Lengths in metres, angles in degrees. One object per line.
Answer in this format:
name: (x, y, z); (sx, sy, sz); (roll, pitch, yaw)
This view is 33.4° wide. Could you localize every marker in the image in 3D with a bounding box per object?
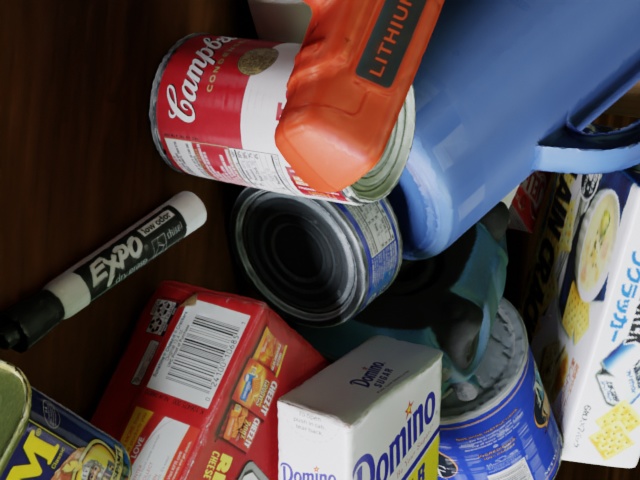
marker: (-0.093, 0.012, 0.460); (0.120, 0.020, 0.020); (-40, 132, -45)

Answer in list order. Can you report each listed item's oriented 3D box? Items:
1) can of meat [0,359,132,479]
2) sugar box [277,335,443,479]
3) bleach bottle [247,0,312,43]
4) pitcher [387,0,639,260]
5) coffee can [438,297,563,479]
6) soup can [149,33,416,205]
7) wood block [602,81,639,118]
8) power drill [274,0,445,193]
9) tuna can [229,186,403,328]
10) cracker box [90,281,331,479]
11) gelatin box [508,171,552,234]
can of meat: (-0.125, 0.105, 0.403); (0.102, 0.058, 0.084); (-66, 149, -19)
sugar box: (0.021, 0.145, 0.521); (0.093, 0.048, 0.176); (-26, 124, -53)
bleach bottle: (-0.018, -0.200, 0.474); (0.102, 0.068, 0.251); (-52, 137, -37)
pitcher: (0.109, -0.093, 0.603); (0.242, 0.149, 0.145); (-42, 108, -28)
coffee can: (0.102, 0.111, 0.722); (0.102, 0.103, 0.140); (-61, 144, -27)
soup can: (-0.017, -0.056, 0.481); (0.068, 0.102, 0.068); (-24, 120, -52)
wood block: (0.281, -0.151, 0.827); (0.090, 0.206, 0.090); (-64, 145, -23)
power drill: (-0.054, -0.092, 0.369); (0.187, 0.057, 0.184); (30, 72, -19)
tuna can: (-0.004, 0.001, 0.536); (0.033, 0.086, 0.086); (-38, 130, -45)
cracker box: (-0.040, 0.139, 0.537); (0.213, 0.072, 0.164); (49, 59, -53)
gelatin box: (0.151, -0.056, 0.817); (0.089, 0.030, 0.073); (45, 62, -53)
